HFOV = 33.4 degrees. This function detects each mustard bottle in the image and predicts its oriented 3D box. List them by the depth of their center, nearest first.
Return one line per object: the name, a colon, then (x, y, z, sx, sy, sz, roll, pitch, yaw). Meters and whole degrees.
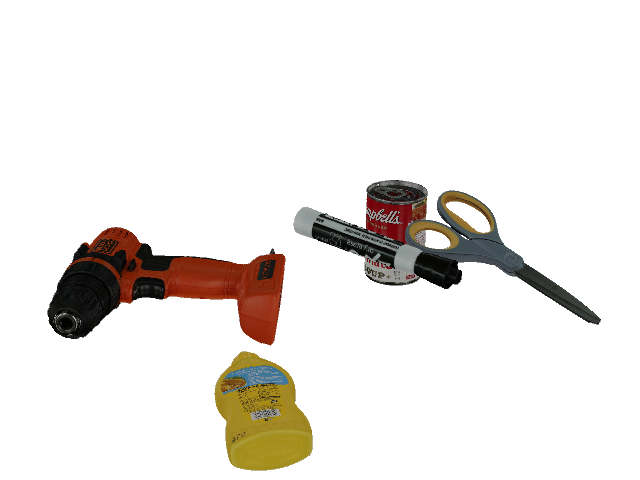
mustard bottle: (-0.075, 0.190, 1.261, 0.096, 0.058, 0.192, -9, 29, -10)

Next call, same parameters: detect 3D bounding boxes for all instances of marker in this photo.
marker: (0.036, 0.005, 0.685, 0.121, 0.020, 0.020, 20, 10, 30)

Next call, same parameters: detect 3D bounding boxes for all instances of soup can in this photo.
soup can: (0.084, -0.009, 1.198, 0.068, 0.102, 0.068, 1, 24, -1)

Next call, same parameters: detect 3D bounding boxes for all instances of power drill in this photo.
power drill: (-0.127, 0.043, 0.920, 0.187, 0.057, 0.184, 9, 21, 0)

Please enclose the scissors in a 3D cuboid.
scissors: (0.149, 0.023, 0.947, 0.096, 0.016, 0.202, -21, 46, -15)
